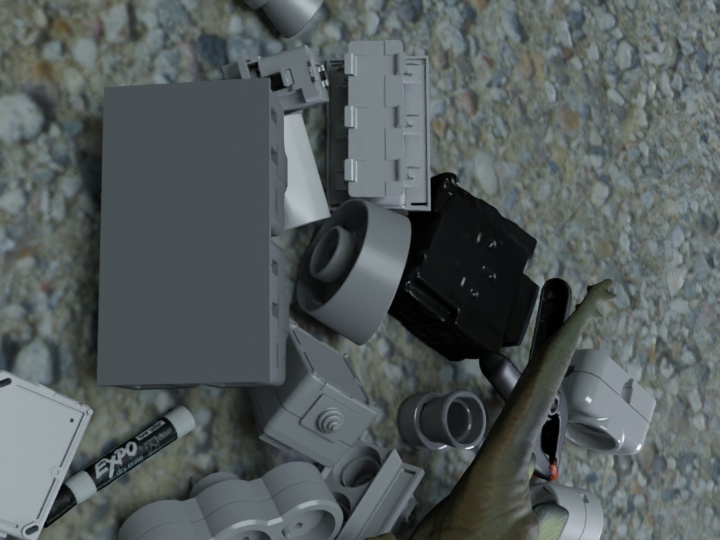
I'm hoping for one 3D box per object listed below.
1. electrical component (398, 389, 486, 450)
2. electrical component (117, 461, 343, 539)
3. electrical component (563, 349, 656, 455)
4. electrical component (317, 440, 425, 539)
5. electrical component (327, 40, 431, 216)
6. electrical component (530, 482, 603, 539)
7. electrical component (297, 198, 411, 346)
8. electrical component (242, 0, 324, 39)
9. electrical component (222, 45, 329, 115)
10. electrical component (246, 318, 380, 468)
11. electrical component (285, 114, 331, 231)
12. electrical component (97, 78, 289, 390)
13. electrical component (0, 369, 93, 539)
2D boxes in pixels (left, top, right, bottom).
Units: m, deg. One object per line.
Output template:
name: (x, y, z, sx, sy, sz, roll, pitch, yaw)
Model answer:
electrical component: (0.062, 0.115, 0.823, 0.045, 0.055, 0.045, 7, 78, -37)
electrical component: (-0.088, 0.156, 0.695, 0.138, 0.073, 0.052, -13, 128, -21)
electrical component: (0.207, 0.119, 0.935, 0.095, 0.054, 0.059, 40, 60, -26)
electrical component: (-0.013, 0.185, 0.746, 0.121, 0.079, 0.063, -54, 136, -31)
electrical component: (0.013, -0.106, 0.810, 0.079, 0.063, 0.121, -1, 80, 3)
electrical component: (0.164, 0.204, 0.889, 0.047, 0.055, 0.055, 19, 71, -30)
electrical component: (0.000, 0.000, 0.771, 0.064, 0.099, 0.099, 27, 66, -25)
electrical component: (-0.061, -0.205, 0.790, 0.055, 0.045, 0.045, 38, 61, -26)
electrical component: (-0.057, -0.130, 0.760, 0.081, 0.064, 0.042, -31, 107, -80)
electrical component: (-0.036, 0.088, 0.724, 0.062, 0.096, 0.061, 34, 100, -29)
electrical component: (-0.067, -0.064, 0.762, 0.079, 0.043, 0.077, -17, 93, -31)
electrical component: (-0.103, -0.020, 0.680, 0.105, 0.060, 0.186, -2, 81, 7)
electrical component: (-0.208, 0.110, 0.616, 0.062, 0.061, 0.096, 30, 72, -30)
